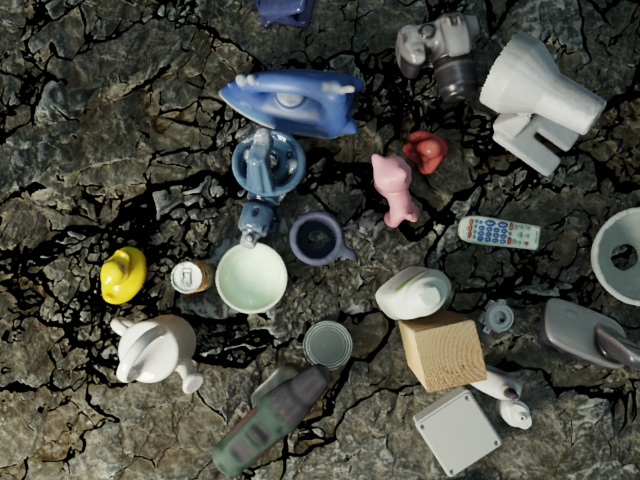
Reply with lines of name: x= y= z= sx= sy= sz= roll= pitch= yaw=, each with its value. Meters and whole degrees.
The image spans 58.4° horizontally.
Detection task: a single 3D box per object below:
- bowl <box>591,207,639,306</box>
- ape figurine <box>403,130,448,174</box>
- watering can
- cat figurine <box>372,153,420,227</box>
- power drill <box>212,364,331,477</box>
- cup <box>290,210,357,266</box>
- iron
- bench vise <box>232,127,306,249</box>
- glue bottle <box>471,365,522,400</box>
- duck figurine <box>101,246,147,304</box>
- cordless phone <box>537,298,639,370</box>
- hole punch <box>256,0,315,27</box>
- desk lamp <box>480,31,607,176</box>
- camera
bowl: x=0.536 y=0.028 z=0.980 sx=0.167 sy=0.074 sz=0.167 roll=0 pitch=88 yaw=1
ape figurine: x=0.186 y=-0.155 z=0.985 sx=0.076 sy=0.092 sz=0.078 roll=-3 pitch=88 yaw=1
watering can: x=-0.266 y=0.182 z=0.931 sx=0.173 sy=0.194 sz=0.101 roll=13 pitch=88 yaw=2
cat figurine: x=0.130 y=-0.089 z=0.971 sx=0.067 sy=0.117 sz=0.128 roll=-20 pitch=87 yaw=1
power drill: x=-0.069 y=0.267 z=0.916 sx=0.075 sy=0.208 sz=0.229 roll=45 pitch=89 yaw=3
cup: x=0.009 y=0.004 z=0.981 sx=0.117 sy=0.095 sz=0.092 roll=25 pitch=89 yaw=2
iron: x=-0.056 y=-0.250 z=0.969 sx=0.258 sy=0.141 sz=0.119 roll=7 pitch=88 yaw=2
bench vise: x=-0.082 y=-0.092 z=0.924 sx=0.121 sy=0.219 sz=0.207 roll=-3 pitch=88 yaw=1
glue bottle: x=0.291 y=0.235 z=0.928 sx=0.078 sy=0.173 sz=0.037 roll=13 pitch=88 yaw=2
duck figurine: x=-0.350 y=0.061 z=0.991 sx=0.077 sy=0.086 sz=0.105 roll=22 pitch=88 yaw=2
cordless phone: x=0.444 y=0.158 z=0.921 sx=0.147 sy=0.185 sz=0.094 roll=18 pitch=88 yaw=2
hole punch: x=-0.061 y=-0.437 z=1.001 sx=0.101 sy=0.091 sz=0.109 roll=8 pitch=88 yaw=2
desk lamp: x=0.351 y=-0.217 z=0.923 sx=0.203 sy=0.213 sz=0.118 roll=36 pitch=89 yaw=2
camera: x=0.214 y=-0.310 z=0.986 sx=0.143 sy=0.101 sz=0.137 roll=-12 pitch=88 yaw=1
